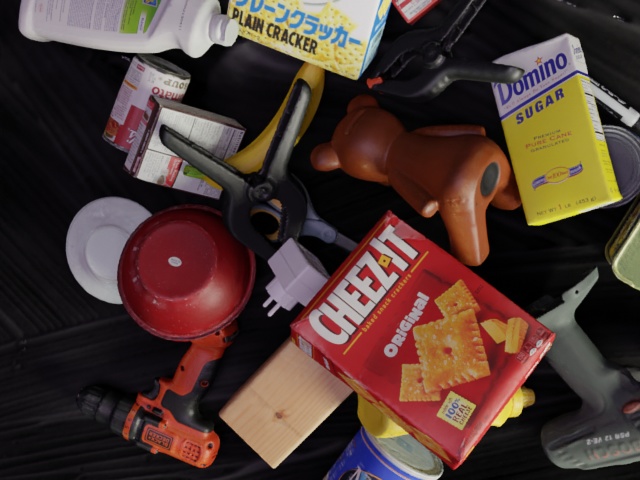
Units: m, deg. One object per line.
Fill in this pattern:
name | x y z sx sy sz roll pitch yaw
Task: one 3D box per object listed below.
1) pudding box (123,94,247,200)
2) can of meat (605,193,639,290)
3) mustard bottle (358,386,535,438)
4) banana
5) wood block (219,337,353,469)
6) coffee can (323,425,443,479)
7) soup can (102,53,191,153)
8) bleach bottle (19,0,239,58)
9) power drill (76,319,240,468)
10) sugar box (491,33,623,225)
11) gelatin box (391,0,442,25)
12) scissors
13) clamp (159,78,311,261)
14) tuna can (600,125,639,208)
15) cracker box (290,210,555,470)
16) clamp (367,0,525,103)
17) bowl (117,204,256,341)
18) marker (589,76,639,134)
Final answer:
pudding box | -0.148 -0.101 1.178 0.113 0.039 0.090 13 107 -35
can of meat | 0.338 -0.003 1.090 0.057 0.084 0.102 30 105 6
mustard bottle | 0.143 0.177 1.154 0.191 0.096 0.058 -1 91 -16
banana | -0.056 -0.116 1.169 0.198 0.069 0.037 -43 45 0
wood block | -0.006 0.144 1.194 0.091 0.090 0.206 44 106 1
coffee can | 0.057 0.280 1.198 0.103 0.102 0.140 35 106 5
soup can | -0.193 -0.150 1.194 0.068 0.068 0.102 27 105 7
bleach bottle | -0.204 -0.242 1.155 0.251 0.068 0.102 17 102 22
power drill | -0.185 0.158 1.257 0.184 0.057 0.188 21 106 8
sugar box | 0.237 -0.111 1.085 0.093 0.048 0.176 -18 84 30
gelatin box | 0.097 -0.283 1.123 0.073 0.030 0.089 -38 90 15
scissors | -0.008 0.001 1.207 0.202 0.016 0.096 45 108 2
clamp | -0.059 -0.066 1.148 0.164 0.036 0.210 -25 120 -2
tuna can | 0.298 -0.076 1.105 0.086 0.033 0.086 3 97 22
cracker box | 0.101 0.098 1.071 0.214 0.072 0.164 38 75 12
clamp | 0.131 -0.185 1.109 0.172 0.039 0.120 -32 61 28
bowl | -0.154 0.029 1.191 0.162 0.055 0.162 -2 74 5
marker | 0.301 -0.143 1.107 0.121 0.020 0.020 38 106 4
